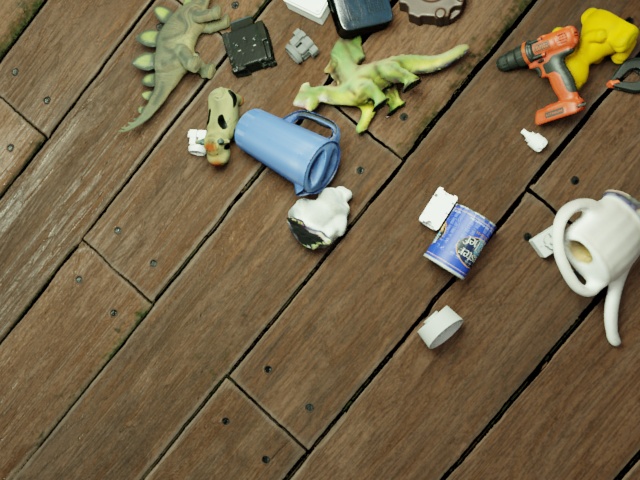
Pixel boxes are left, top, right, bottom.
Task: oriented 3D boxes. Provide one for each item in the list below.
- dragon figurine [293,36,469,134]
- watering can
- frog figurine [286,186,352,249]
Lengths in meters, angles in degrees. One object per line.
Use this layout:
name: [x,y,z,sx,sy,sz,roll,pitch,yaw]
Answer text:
dragon figurine: [0.121,-0.412,1.229,0.411,0.120,0.245,-35,73,-3]
watering can: [0.615,0.043,1.098,0.226,0.104,0.344,-39,108,-11]
frog figurine: [0.004,-0.062,1.229,0.138,0.120,0.163,21,54,18]
